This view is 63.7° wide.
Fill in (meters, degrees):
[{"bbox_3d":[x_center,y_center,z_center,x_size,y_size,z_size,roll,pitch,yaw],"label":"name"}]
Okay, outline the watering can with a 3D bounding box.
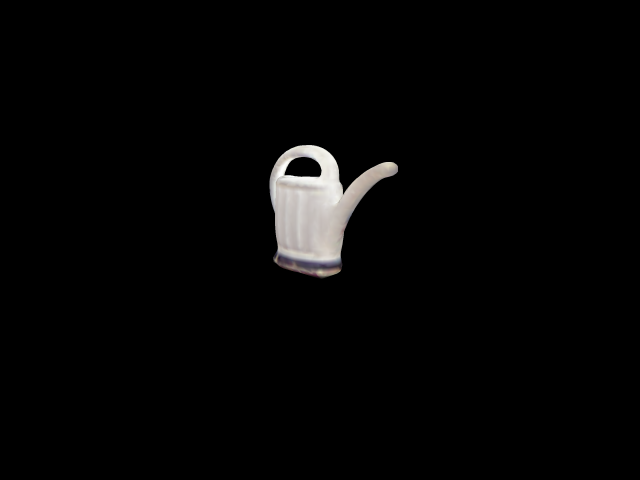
[{"bbox_3d":[0.003,-0.043,0.850,0.104,0.222,0.349,-6,12,-32],"label":"watering can"}]
